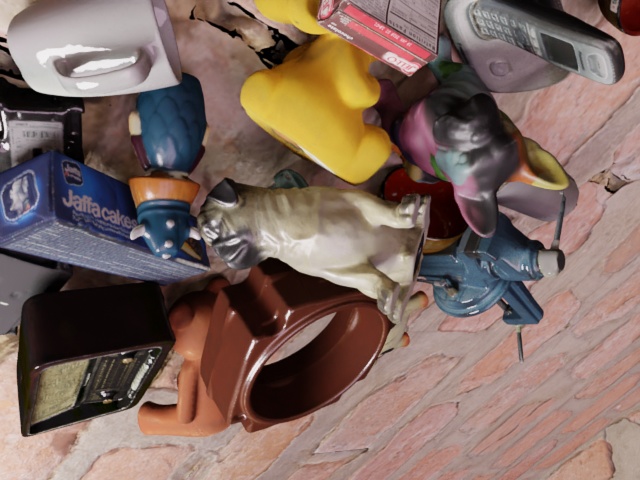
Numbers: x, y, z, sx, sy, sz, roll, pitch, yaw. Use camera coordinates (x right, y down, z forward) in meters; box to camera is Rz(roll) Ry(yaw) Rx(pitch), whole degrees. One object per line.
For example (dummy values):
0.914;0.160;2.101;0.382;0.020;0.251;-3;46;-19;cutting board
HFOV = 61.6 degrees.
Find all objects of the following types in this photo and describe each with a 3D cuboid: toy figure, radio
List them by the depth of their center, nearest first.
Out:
-0.127;-0.062;0.454;0.064;0.058;0.154;5;91;-3;toy figure
-0.244;0.130;0.570;0.131;0.073;0.229;-6;152;-34;radio

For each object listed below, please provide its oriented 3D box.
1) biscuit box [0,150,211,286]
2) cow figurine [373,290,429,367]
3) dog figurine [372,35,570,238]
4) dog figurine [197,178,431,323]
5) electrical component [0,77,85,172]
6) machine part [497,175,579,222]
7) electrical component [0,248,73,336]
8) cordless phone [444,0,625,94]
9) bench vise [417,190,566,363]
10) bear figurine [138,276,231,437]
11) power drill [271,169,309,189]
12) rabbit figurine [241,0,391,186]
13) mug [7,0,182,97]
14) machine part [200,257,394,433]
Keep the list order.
-0.180;-0.009;0.477;0.063;0.059;0.202;-18;161;17;biscuit box
0.073;0.144;0.813;0.127;0.086;0.194;-12;139;-28;cow figurine
0.140;-0.084;0.520;0.108;0.219;0.191;-31;139;6;dog figurine
-0.001;-0.005;0.515;0.172;0.191;0.121;43;63;-68;dog figurine
-0.235;-0.071;0.444;0.075;0.048;0.119;0;129;-29;electrical component
0.267;-0.076;0.711;0.243;0.079;0.079;11;125;-39;machine part
-0.300;0.021;0.491;0.134;0.058;0.114;-45;139;17;electrical component
0.212;-0.174;0.497;0.089;0.184;0.146;-42;138;6;cordless phone
0.240;0.054;0.722;0.224;0.129;0.240;-15;134;41;bench vise
-0.164;0.145;0.670;0.132;0.120;0.195;1;115;26;bear figurine
-0.014;0.011;0.642;0.232;0.086;0.207;-30;146;0;power drill
0.011;-0.161;0.471;0.173;0.122;0.162;-50;128;2;rabbit figurine
-0.161;-0.135;0.385;0.107;0.110;0.080;-12;143;-1;mug
-0.020;0.111;0.599;0.201;0.087;0.201;-8;133;-36;machine part
